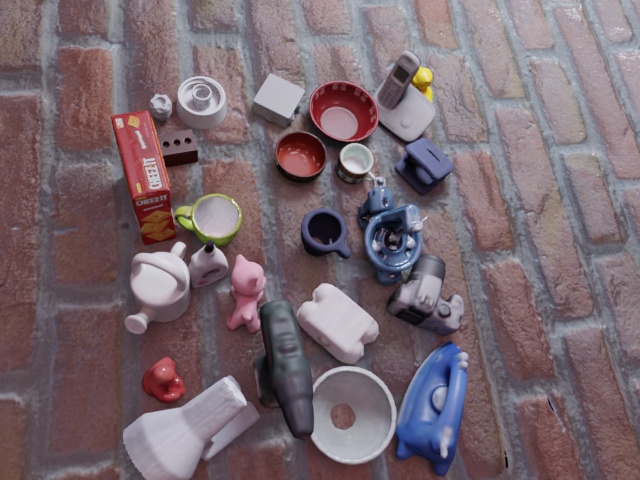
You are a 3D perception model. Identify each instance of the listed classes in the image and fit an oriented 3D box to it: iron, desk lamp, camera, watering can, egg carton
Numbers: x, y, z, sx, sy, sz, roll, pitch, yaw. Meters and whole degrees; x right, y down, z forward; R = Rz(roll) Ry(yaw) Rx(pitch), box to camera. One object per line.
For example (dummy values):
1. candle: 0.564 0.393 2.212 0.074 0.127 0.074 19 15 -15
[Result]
1. iron: 0.229 0.288 1.049 0.118 0.141 0.258 22 65 -2
2. desk lamp: -0.195 0.295 0.911 0.203 0.213 0.118 -35 79 -23
3. camera: 0.225 0.102 1.146 0.143 0.100 0.137 23 65 -2
4. watering can: -0.277 0.080 0.992 0.101 0.194 0.173 3 67 -11
5. egg carton: 0.033 0.161 1.097 0.150 0.069 0.107 39 65 5

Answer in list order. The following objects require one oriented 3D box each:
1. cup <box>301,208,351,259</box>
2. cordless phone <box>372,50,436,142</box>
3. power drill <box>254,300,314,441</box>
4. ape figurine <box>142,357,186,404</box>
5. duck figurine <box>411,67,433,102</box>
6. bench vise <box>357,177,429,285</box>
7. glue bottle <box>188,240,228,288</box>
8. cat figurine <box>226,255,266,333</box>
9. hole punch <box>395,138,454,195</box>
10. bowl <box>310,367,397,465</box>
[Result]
1. cup: 0.010 0.004 1.142 0.117 0.095 0.092 44 66 7
2. cordless phone: 0.198 -0.319 1.267 0.147 0.185 0.094 39 66 5
3. power drill: -0.061 0.227 0.972 0.076 0.208 0.229 -8 70 -15
4. ape figurine: -0.268 0.239 0.985 0.076 0.092 0.078 8 67 -9
5. duck figurine: 0.237 -0.363 1.348 0.078 0.086 0.104 -14 72 -17
6. bench vise: 0.131 -0.035 1.116 0.122 0.219 0.207 -23 74 -20
7. glue bottle: -0.203 0.038 1.038 0.078 0.173 0.037 -26 75 -21
8. cat figurine: -0.134 0.097 1.059 0.067 0.117 0.128 5 67 -10
9. hole punch: 0.237 -0.175 1.268 0.101 0.091 0.108 -40 81 -23
10. bowl: 0.049 0.318 1.033 0.167 0.074 0.167 5 67 -11
